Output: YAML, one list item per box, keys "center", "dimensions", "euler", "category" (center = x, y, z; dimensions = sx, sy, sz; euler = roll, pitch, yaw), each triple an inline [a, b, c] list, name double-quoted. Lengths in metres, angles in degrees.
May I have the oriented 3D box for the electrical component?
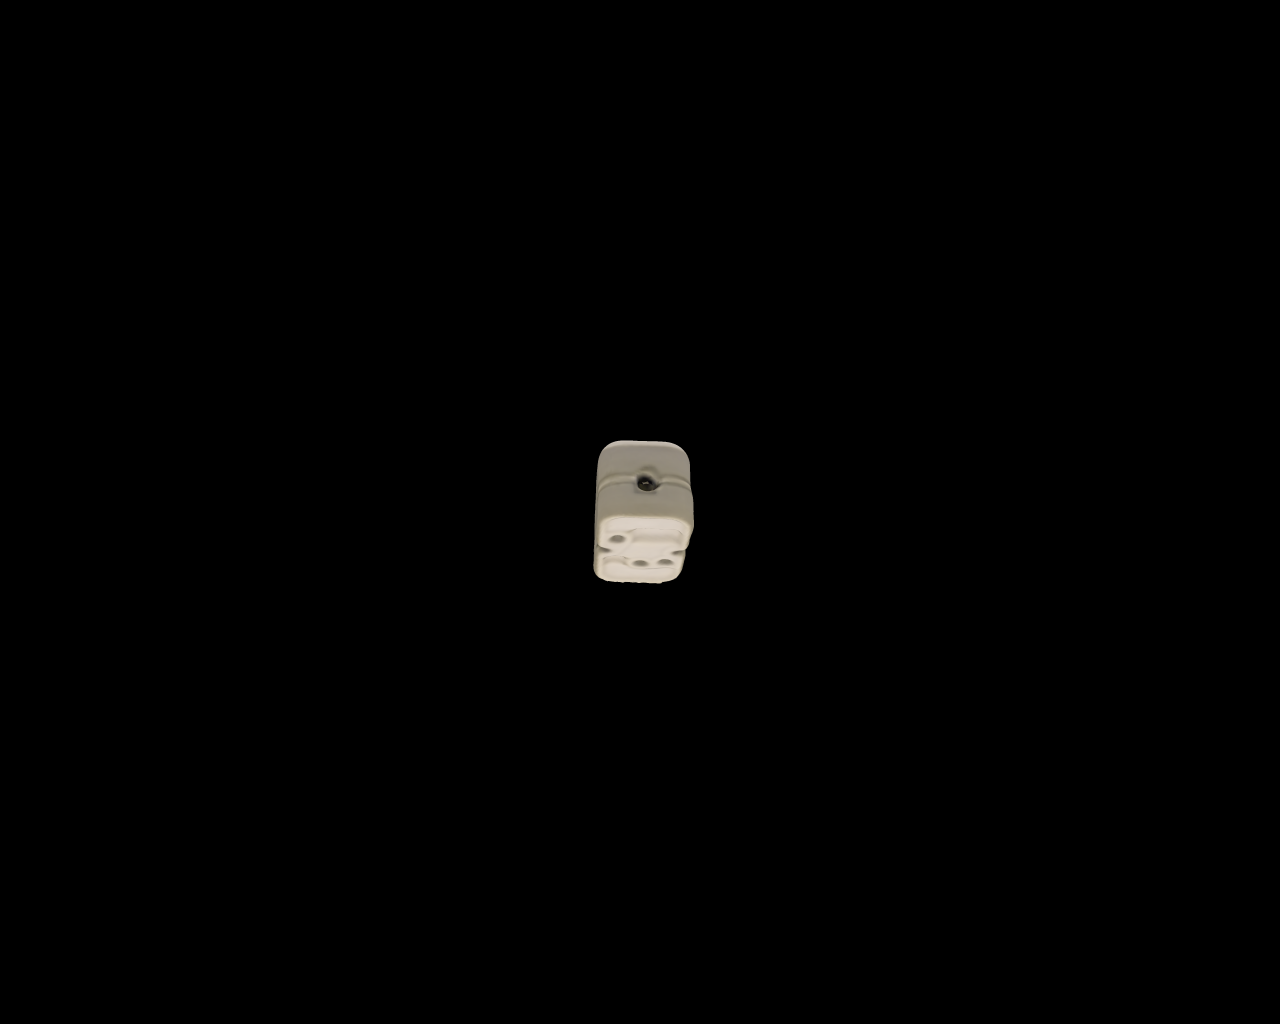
- center: [0.001, -0.003, 0.650]
  dimensions: [0.054, 0.059, 0.095]
  euler: [2, -27, -3]
  category: "electrical component"
